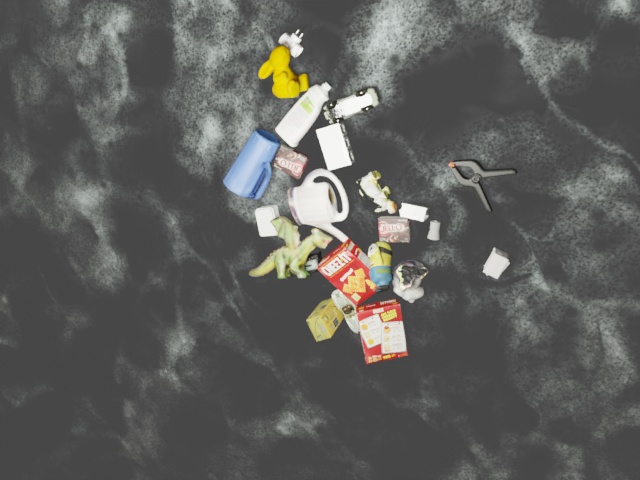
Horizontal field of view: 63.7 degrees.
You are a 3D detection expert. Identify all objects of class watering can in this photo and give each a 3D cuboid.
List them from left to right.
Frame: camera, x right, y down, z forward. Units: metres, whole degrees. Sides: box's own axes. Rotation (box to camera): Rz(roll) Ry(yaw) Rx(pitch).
[{"bbox_3d":[0.006,-0.096,1.903,0.224,0.106,0.342,-6,114,22],"label":"watering can"}]

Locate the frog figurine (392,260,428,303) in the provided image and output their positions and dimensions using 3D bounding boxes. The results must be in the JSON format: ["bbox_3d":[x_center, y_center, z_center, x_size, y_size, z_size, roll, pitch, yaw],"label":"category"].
[{"bbox_3d":[0.325,0.149,1.860,0.124,0.156,0.139,33,75,26],"label":"frog figurine"}]

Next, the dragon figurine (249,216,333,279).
[{"bbox_3d":[-0.132,0.029,1.946,0.409,0.123,0.242,-2,94,33],"label":"dragon figurine"}]
